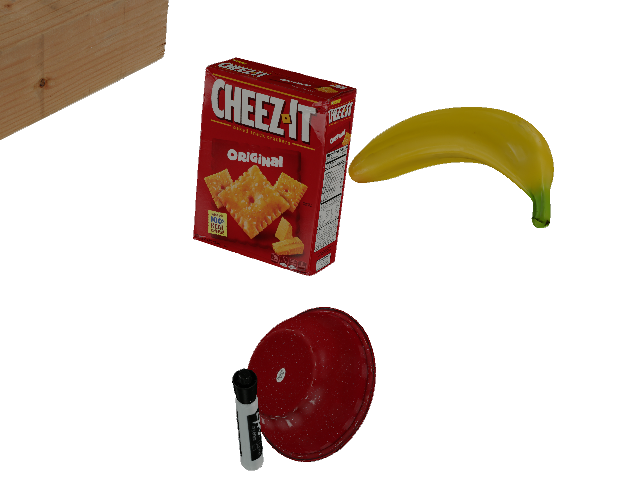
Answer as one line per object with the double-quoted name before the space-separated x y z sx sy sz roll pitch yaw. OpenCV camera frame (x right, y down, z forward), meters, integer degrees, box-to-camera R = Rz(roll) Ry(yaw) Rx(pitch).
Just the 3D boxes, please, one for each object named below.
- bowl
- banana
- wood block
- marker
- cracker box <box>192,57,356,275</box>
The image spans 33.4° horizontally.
"bowl" -0.024 0.140 1.081 0.162 0.162 0.055 0 -16 41
"banana" 0.090 -0.059 0.719 0.037 0.069 0.198 42 -13 -33
"wood block" -0.233 -0.178 0.924 0.090 0.091 0.205 30 42 21
"marker" -0.056 0.140 0.831 0.020 0.020 0.121 0 -43 0
"cracker box" -0.057 -0.083 1.216 0.164 0.214 0.072 18 26 24
